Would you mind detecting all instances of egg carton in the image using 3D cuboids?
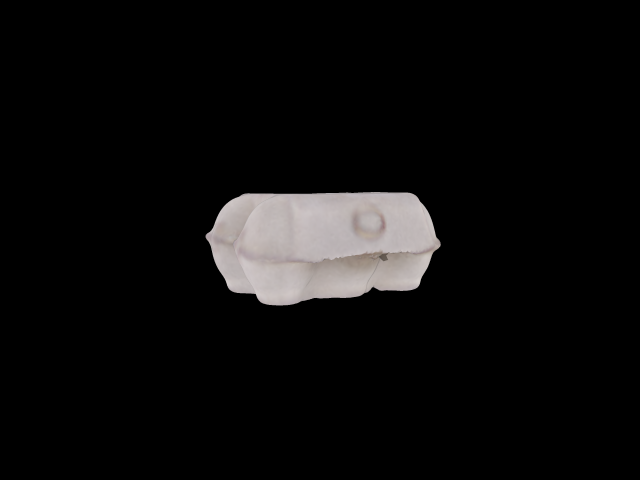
[{"bbox_3d":[0.004,0.001,0.400,0.151,0.069,0.107,-3,6,-33],"label":"egg carton"}]
